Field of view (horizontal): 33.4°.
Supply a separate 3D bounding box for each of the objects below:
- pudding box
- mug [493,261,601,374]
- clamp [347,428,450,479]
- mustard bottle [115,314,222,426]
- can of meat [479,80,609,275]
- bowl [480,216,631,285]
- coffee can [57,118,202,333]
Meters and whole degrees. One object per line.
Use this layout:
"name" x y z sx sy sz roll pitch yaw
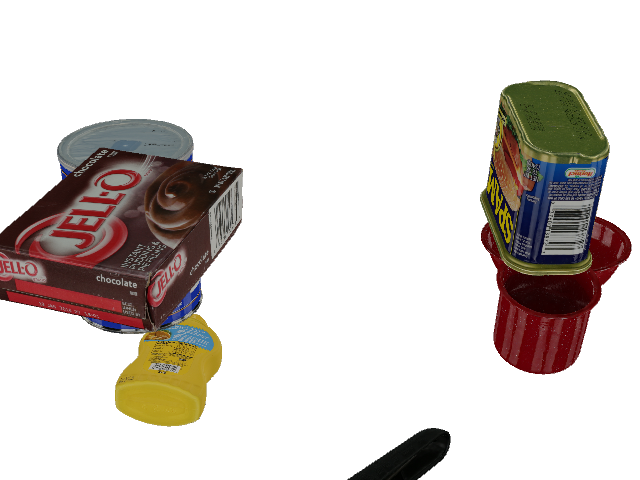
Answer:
"pudding box" -0.101 -0.004 0.552 0.090 0.039 0.113 10 32 17
"mug" 0.199 0.061 0.987 0.093 0.081 0.117 -12 42 -16
"clamp" -0.001 0.177 0.646 0.210 0.036 0.164 -5 28 4
"mustard bottle" -0.164 0.136 1.223 0.096 0.058 0.191 6 25 5
"can of meat" 0.139 -0.041 0.666 0.057 0.084 0.102 0 35 -5
"bowl" 0.256 0.021 1.175 0.162 0.055 0.162 -1 27 0
"coffee can" -0.148 -0.012 0.843 0.103 0.140 0.103 0 28 0
